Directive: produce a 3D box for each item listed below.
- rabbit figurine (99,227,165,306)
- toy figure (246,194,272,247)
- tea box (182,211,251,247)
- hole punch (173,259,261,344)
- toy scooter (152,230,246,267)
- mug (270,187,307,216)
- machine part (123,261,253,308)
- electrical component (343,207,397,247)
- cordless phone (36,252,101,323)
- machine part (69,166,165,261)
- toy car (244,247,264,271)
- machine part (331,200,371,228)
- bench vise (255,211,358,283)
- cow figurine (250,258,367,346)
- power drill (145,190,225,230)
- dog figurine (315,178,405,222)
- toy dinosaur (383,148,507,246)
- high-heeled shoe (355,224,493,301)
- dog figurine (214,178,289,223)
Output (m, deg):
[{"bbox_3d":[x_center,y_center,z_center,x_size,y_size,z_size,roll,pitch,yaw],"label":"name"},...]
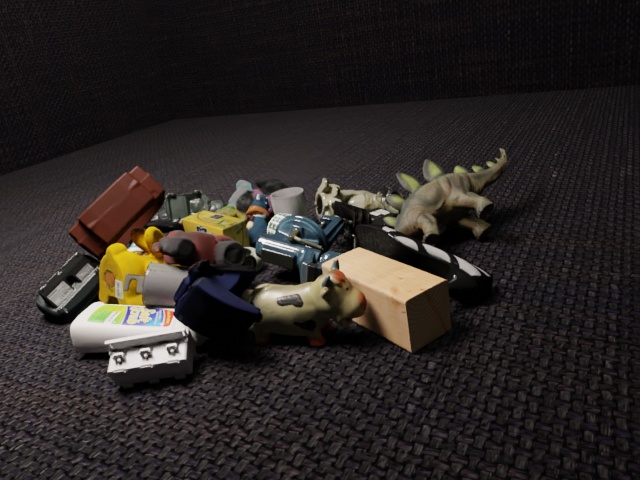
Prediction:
[{"bbox_3d":[-0.356,0.055,1.101,0.122,0.162,0.173,-5,1,43],"label":"rabbit figurine"},{"bbox_3d":[-0.147,-0.043,1.267,0.058,0.064,0.154,-3,52,2],"label":"toy figure"},{"bbox_3d":[-0.238,-0.004,1.234,0.068,0.098,0.170,-27,26,-37],"label":"tea box"},{"bbox_3d":[-0.160,0.100,0.835,0.116,0.142,0.092,7,54,-31],"label":"hole punch"},{"bbox_3d":[-0.241,0.022,1.022,0.135,0.075,0.183,-1,-10,42],"label":"toy scooter"},{"bbox_3d":[-0.079,-0.066,1.308,0.081,0.107,0.110,-26,23,-39],"label":"mug"},{"bbox_3d":[-0.225,0.087,0.962,0.243,0.079,0.079,9,21,-6],"label":"machine part"},{"bbox_3d":[0.132,-0.025,1.187,0.134,0.058,0.115,-19,26,-22],"label":"electrical component"},{"bbox_3d":[-0.531,0.101,1.134,0.184,0.088,0.146,-14,35,56],"label":"cordless phone"},{"bbox_3d":[-0.428,-0.051,1.154,0.201,0.087,0.201,-51,8,-17],"label":"machine part"},{"bbox_3d":[-0.213,0.065,1.109,0.202,0.056,0.074,-24,33,-30],"label":"toy car"},{"bbox_3d":[0.069,-0.052,1.103,0.084,0.039,0.139,24,7,-14],"label":"machine part"},{"bbox_3d":[-0.002,0.006,1.090,0.224,0.128,0.241,4,30,24],"label":"bench vise"},{"bbox_3d":[-0.020,0.100,0.850,0.195,0.127,0.085,-3,26,22],"label":"cow figurine"},{"bbox_3d":[-0.362,-0.067,1.408,0.232,0.086,0.207,-8,-10,-13],"label":"power drill"},{"bbox_3d":[0.097,-0.088,1.331,0.190,0.121,0.172,-3,22,-23],"label":"dog figurine"},{"bbox_3d":[0.267,-0.086,1.122,0.471,0.105,0.199,-23,51,-27],"label":"toy dinosaur"},{"bbox_3d":[0.182,0.026,0.948,0.145,0.086,0.249,-11,39,-33],"label":"high-heeled shoe"},{"bbox_3d":[-0.175,-0.070,1.365,0.192,0.108,0.219,-2,27,10],"label":"dog figurine"}]
